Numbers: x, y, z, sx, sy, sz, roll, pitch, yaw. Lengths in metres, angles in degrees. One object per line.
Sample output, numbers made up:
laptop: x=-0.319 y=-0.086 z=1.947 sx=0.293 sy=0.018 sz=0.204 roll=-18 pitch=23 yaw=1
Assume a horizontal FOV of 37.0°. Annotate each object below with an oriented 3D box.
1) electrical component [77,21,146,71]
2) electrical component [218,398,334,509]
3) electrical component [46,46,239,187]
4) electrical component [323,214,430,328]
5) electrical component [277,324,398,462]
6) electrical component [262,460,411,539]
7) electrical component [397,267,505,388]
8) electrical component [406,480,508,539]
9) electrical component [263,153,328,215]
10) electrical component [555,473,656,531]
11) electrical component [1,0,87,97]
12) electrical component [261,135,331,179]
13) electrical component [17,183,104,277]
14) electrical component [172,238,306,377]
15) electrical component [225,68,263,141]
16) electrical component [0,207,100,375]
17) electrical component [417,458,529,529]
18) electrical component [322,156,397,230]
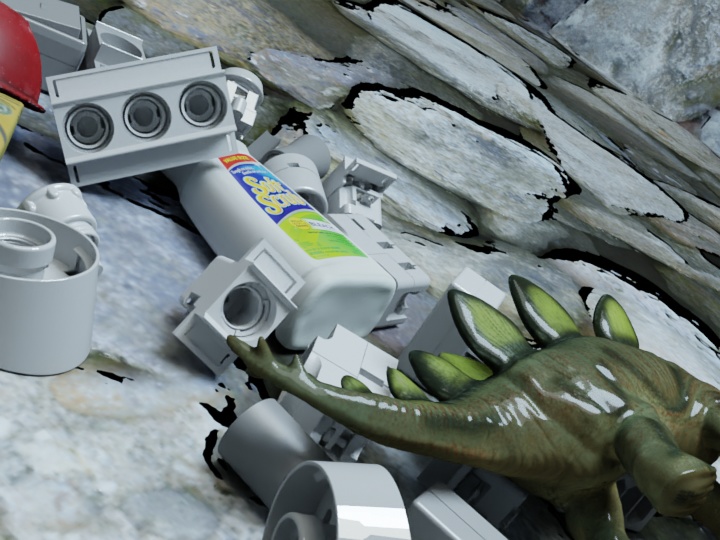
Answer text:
electrical component: x=-0.208 y=-0.161 z=0.886 sx=0.042 sy=0.063 sz=0.081 roll=18 pitch=27 yaw=-29
electrical component: x=-0.036 y=0.114 z=0.589 sx=0.081 sy=0.043 sz=0.043 roll=43 pitch=25 yaw=22
electrical component: x=-0.158 y=-0.112 z=0.783 sx=0.121 sy=0.078 sz=0.063 roll=-13 pitch=13 yaw=-13
electrical component: x=0.000 y=0.000 z=0.849 sx=0.089 sy=0.050 sz=0.056 roll=44 pitch=26 yaw=25
electrical component: x=-0.016 y=0.079 z=0.673 sx=0.056 sy=0.050 sz=0.089 roll=31 pitch=23 yaw=-5
electrical component: x=-0.008 y=0.140 z=0.510 sx=0.064 sy=0.099 sz=0.099 roll=15 pitch=29 yaw=-24
electrical component: x=0.083 y=0.056 z=0.803 sx=0.076 sy=0.083 sz=0.047 roll=36 pitch=23 yaw=6
electrical component: x=0.048 y=0.168 z=0.583 sx=0.083 sy=0.047 sz=0.076 roll=40 pitch=24 yaw=16
electrical component: x=-0.056 y=-0.061 z=0.896 sx=0.055 sy=0.055 sz=0.047 roll=18 pitch=31 yaw=-32
electrical component: x=0.174 y=0.143 z=0.794 sx=0.083 sy=0.047 sz=0.075 roll=20 pitch=25 yaw=-28
electrical component: x=-0.273 y=-0.192 z=0.866 sx=0.096 sy=0.061 sz=0.061 roll=20 pitch=27 yaw=-28
electrical component: x=-0.061 y=-0.097 z=0.977 sx=0.044 sy=0.044 sz=0.065 roll=39 pitch=28 yaw=13
electrical component: x=-0.182 y=-0.019 z=0.666 sx=0.062 sy=0.048 sz=0.048 roll=51 pitch=28 yaw=21
electrical component: x=-0.080 y=0.021 z=0.679 sx=0.042 sy=0.081 sz=0.064 roll=49 pitch=-14 yaw=-26
electrical component: x=-0.115 y=-0.149 z=0.974 sx=0.048 sy=0.066 sz=0.055 roll=25 pitch=58 yaw=-18
electrical component: x=-0.194 y=0.008 z=0.601 sx=0.099 sy=0.064 sz=0.099 roll=15 pitch=22 yaw=-6
electrical component: x=0.079 y=0.133 z=0.700 sx=0.064 sy=0.042 sz=0.081 roll=38 pitch=24 yaw=8
electrical component: x=-0.008 y=-0.055 z=0.927 sx=0.042 sy=0.081 sz=0.063 roll=21 pitch=49 yaw=-27
